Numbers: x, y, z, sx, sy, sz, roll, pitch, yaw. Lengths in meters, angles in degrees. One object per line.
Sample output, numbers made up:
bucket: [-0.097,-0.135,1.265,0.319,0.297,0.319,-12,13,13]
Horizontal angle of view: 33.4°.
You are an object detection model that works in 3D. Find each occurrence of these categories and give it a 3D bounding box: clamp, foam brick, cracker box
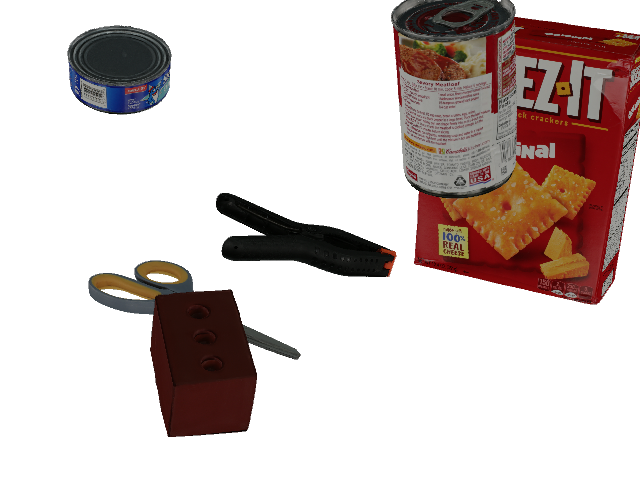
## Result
clamp: [-0.018,0.006,1.167,0.210,0.036,0.164,16,19,-6]
foam brick: [-0.076,0.077,0.676,0.053,0.051,0.078,-3,43,-19]
cracker box: [0.168,-0.067,0.873,0.164,0.214,0.072,14,28,24]

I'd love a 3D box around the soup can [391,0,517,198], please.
soup can: [0.078,-0.084,0.613,0.068,0.102,0.068,-5,34,3]

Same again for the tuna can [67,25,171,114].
tuna can: [-0.170,-0.144,0.903,0.086,0.034,0.086,5,43,-5]

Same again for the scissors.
scissors: [-0.095,0.053,0.884,0.202,0.016,0.096,13,24,17]
